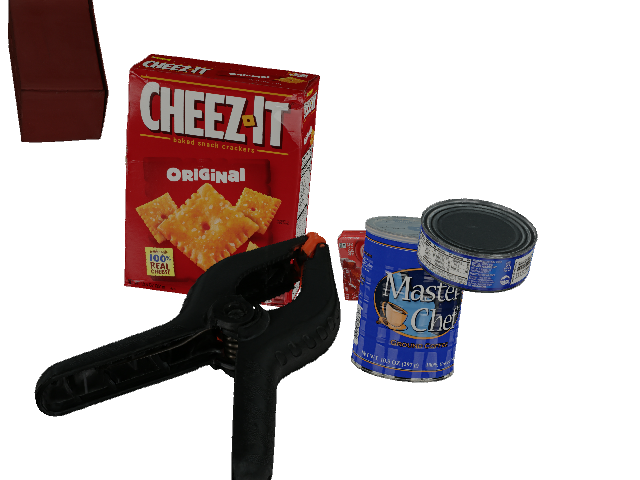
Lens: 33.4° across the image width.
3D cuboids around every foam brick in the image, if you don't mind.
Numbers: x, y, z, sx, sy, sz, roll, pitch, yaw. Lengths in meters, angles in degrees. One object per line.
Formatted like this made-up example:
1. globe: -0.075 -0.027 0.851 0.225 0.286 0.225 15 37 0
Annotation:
1. foam brick: -0.165 -0.107 0.667 0.051 0.078 0.053 -5 -30 -20

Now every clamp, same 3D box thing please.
1. clamp: -0.036 0.054 0.512 0.120 0.039 0.171 31 48 25

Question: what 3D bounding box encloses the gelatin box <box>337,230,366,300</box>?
1. gelatin box: 0.063 0.031 1.296 0.073 0.089 0.030 2 29 17

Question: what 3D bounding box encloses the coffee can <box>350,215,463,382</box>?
1. coffee can: 0.087 0.055 1.039 0.103 0.140 0.103 6 12 -1

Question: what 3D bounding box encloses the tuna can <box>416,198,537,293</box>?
1. tuna can: 0.115 0.003 0.788 0.086 0.034 0.086 5 29 -3

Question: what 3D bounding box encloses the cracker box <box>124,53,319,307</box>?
1. cracker box: -0.094 -0.053 0.988 0.164 0.214 0.072 8 22 7
